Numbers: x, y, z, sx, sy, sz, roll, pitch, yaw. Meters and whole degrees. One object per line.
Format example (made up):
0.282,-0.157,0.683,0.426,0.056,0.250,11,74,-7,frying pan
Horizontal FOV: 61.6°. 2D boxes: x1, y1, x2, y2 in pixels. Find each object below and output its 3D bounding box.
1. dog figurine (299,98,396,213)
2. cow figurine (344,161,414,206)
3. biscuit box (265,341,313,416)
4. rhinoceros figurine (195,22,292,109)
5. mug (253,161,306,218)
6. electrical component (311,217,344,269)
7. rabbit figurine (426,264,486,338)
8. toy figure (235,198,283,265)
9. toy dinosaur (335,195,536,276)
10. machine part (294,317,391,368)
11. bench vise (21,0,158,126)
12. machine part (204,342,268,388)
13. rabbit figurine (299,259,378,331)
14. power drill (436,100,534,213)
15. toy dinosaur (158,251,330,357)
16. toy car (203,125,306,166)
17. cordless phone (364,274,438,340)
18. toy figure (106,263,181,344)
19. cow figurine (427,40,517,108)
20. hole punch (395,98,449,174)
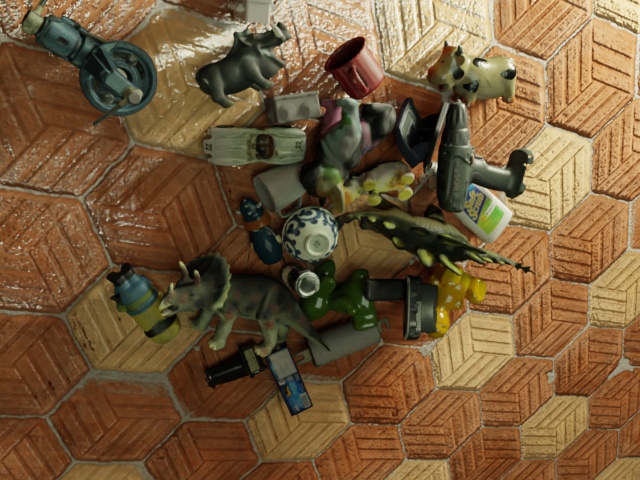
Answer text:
0.053,-0.165,1.058,0.191,0.109,0.219,-1,106,-33,dog figurine
0.108,-0.125,1.133,0.167,0.098,0.068,-9,132,1,cow figurine
-0.078,0.321,1.272,0.059,0.063,0.202,-24,119,-9,biscuit box
-0.132,-0.317,0.971,0.190,0.073,0.112,-33,109,-1,rhinoceros figurine
-0.064,-0.103,1.081,0.107,0.081,0.109,-32,118,-17,mug
-0.002,-0.004,1.163,0.074,0.048,0.119,30,100,-28,electrical component
0.280,0.144,1.268,0.122,0.162,0.173,26,80,-29,rabbit figurine
-0.124,-0.021,1.109,0.064,0.058,0.154,-27,114,-13,toy figure
0.253,0.002,1.172,0.471,0.199,0.105,10,112,-21,toy dinosaur
0.054,0.236,1.273,0.243,0.079,0.079,-20,118,-10,machine part
-0.338,-0.269,0.830,0.129,0.241,0.223,-45,135,0,bench vise
-0.195,0.289,1.220,0.139,0.039,0.084,-26,90,-1,machine part
0.033,0.132,1.201,0.170,0.121,0.158,-11,122,2,rabbit figurine
0.346,-0.168,1.140,0.207,0.086,0.231,2,107,-23,power drill
-0.142,0.134,1.135,0.405,0.131,0.192,9,110,-26,toy dinosaur
-0.124,-0.182,1.037,0.202,0.056,0.073,-4,114,-18,toy car
0.169,0.149,1.184,0.184,0.089,0.146,4,88,-38,cordless phone
-0.352,0.133,1.077,0.082,0.089,0.180,-26,121,1,toy figure
0.314,-0.342,1.106,0.195,0.086,0.127,-7,121,-14,cow figurine
0.203,-0.218,1.102,0.092,0.142,0.115,13,143,10,hole punch
